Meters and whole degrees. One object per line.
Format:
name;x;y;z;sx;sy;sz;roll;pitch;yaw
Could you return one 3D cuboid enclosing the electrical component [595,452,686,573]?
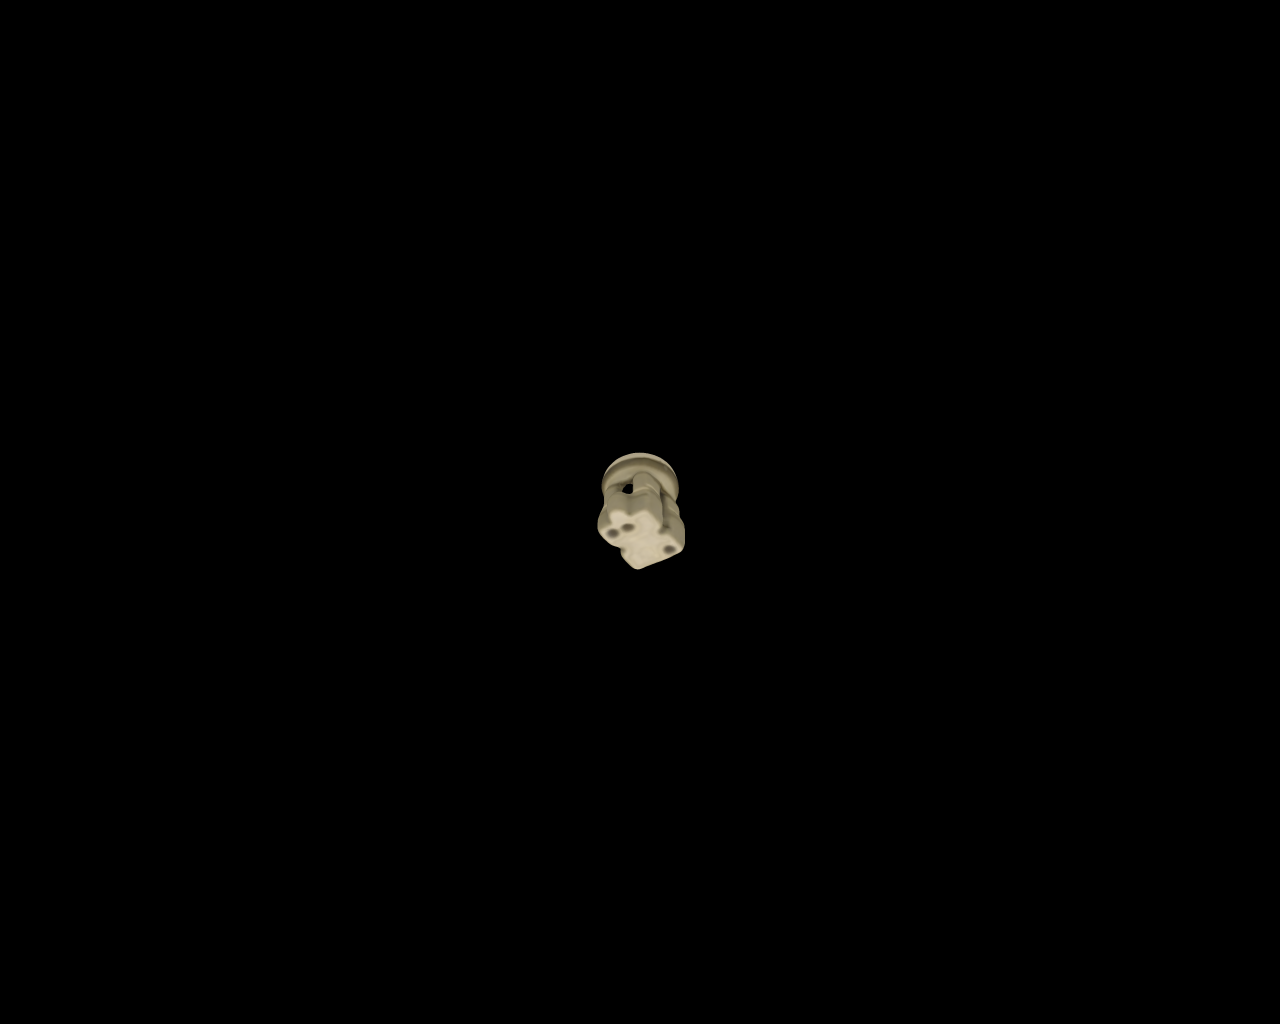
electrical component;0.001;-0.003;0.650;0.048;0.055;0.066;-24;-50;22
